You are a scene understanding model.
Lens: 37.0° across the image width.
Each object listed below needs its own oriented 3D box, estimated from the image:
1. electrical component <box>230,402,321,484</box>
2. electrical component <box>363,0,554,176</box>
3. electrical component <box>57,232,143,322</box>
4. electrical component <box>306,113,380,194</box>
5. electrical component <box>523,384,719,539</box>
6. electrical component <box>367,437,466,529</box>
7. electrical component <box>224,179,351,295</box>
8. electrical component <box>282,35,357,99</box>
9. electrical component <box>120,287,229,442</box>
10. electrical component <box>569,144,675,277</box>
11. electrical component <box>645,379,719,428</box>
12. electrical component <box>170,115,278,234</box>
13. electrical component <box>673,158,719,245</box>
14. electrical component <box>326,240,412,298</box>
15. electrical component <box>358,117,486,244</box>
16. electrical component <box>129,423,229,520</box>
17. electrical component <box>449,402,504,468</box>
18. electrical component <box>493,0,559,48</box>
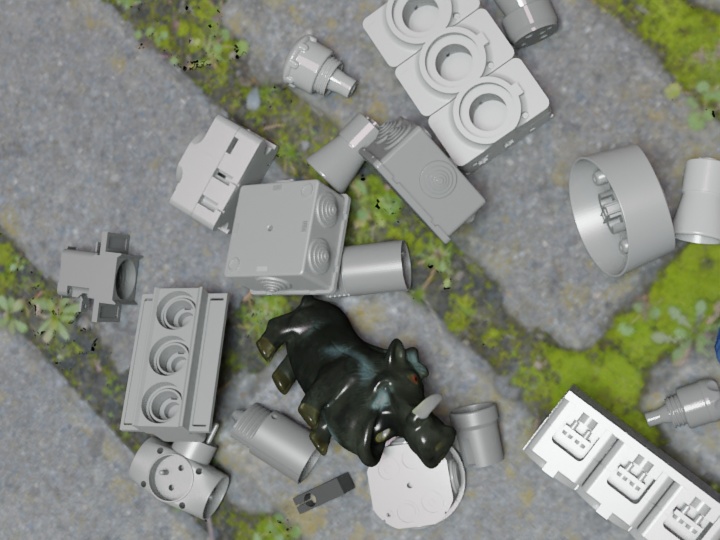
[{"bbox_3d":[-0.075,0.144,0.928,0.081,0.043,0.043,30,94,13],"label":"electrical component"},{"bbox_3d":[0.081,-0.168,0.895,0.089,0.062,0.150,-34,81,10],"label":"electrical component"},{"bbox_3d":[-0.237,0.005,0.972,0.064,0.042,0.081,7,89,15],"label":"electrical component"},{"bbox_3d":[-0.009,-0.103,0.925,0.065,0.044,0.044,-45,79,3],"label":"electrical component"},{"bbox_3d":[0.207,0.161,0.838,0.150,0.089,0.061,37,96,12],"label":"electrical component"},{"bbox_3d":[0.046,0.175,0.895,0.080,0.051,0.080,-1,88,13],"label":"electrical component"},{"bbox_3d":[-0.062,-0.028,0.906,0.100,0.048,0.099,-2,71,33],"label":"electrical component"},{"bbox_3d":[-0.033,-0.171,0.932,0.062,0.048,0.048,30,94,6],"label":"electrical component"},{"bbox_3d":[-0.153,0.083,0.923,0.079,0.063,0.121,-1,66,13],"label":"electrical component"},{"bbox_3d":[0.206,-0.048,0.846,0.064,0.099,0.099,-20,83,5],"label":"electrical component"},{"bbox_3d":[0.258,0.110,0.857,0.061,0.035,0.035,-21,83,14],"label":"electrical component"},{"bbox_3d":[-0.123,-0.085,0.944,0.056,0.050,0.089,31,95,13],"label":"electrical component"},{"bbox_3d":[0.274,-0.056,0.858,0.044,0.044,0.065,9,85,13],"label":"electrical component"},{"bbox_3d":[0.000,0.000,0.916,0.081,0.043,0.043,-6,86,13],"label":"electrical component"},{"bbox_3d":[0.050,-0.076,0.873,0.048,0.099,0.099,-43,105,3],"label":"electrical component"},{"bbox_3d":[-0.151,0.166,0.944,0.077,0.044,0.079,25,85,14],"label":"electrical component"},{"bbox_3d":[0.098,0.137,0.891,0.040,0.040,0.046,-13,91,12],"label":"electrical component"},{"bbox_3d":[0.136,-0.219,0.893,0.045,0.045,0.055,-23,83,11],"label":"electrical component"}]
